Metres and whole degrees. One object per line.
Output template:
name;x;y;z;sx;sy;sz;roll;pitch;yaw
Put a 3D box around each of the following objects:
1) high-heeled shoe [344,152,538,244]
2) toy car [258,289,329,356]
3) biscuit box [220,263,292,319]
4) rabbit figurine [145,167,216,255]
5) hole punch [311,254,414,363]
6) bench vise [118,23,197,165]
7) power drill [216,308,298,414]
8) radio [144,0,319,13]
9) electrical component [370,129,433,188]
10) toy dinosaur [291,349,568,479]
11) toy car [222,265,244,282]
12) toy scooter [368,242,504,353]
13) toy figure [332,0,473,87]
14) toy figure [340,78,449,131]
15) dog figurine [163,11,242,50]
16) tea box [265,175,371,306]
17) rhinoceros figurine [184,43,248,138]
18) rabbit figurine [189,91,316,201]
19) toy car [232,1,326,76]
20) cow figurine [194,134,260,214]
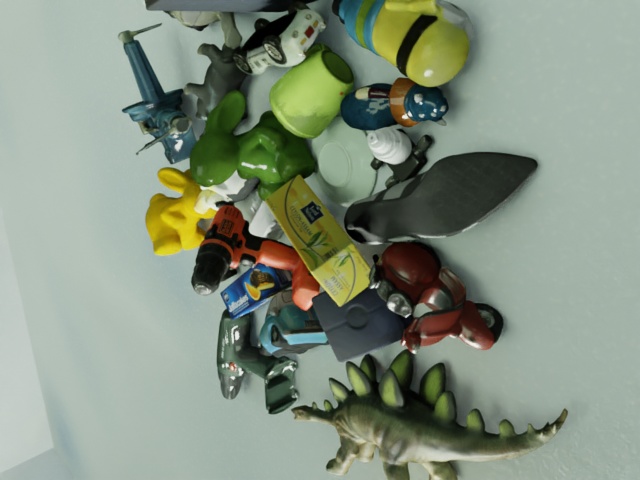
high-heeled shoe;0.139;-0.047;0.662;0.249;0.145;0.086;-15;90;21
toy car;-0.044;0.135;0.900;0.161;0.109;0.103;142;127;-60
biscuit box;-0.108;0.081;0.968;0.202;0.059;0.063;-37;77;49
rabbit figurine;-0.256;-0.066;1.059;0.173;0.122;0.162;-24;77;36
hole punch;0.062;0.105;0.770;0.116;0.092;0.142;-33;76;45
bench vise;-0.305;-0.262;0.984;0.224;0.129;0.240;-137;26;-66
power drill;-0.132;0.257;1.061;0.208;0.086;0.231;26;121;49
radio;-0.102;-0.333;0.671;0.131;0.229;0.073;12;112;50
electrical component;0.103;-0.109;0.686;0.063;0.021;0.094;56;138;17
toy dinosaur;0.118;0.262;0.758;0.472;0.105;0.198;-6;97;44
toy car;-0.165;0.018;1.008;0.089;0.053;0.202;59;149;1
toy scooter;0.122;0.075;0.652;0.184;0.135;0.075;43;135;30
toy figure;0.090;-0.237;0.607;0.180;0.082;0.089;35;125;32
toy figure;0.090;-0.164;0.648;0.155;0.064;0.057;7;95;47
dog figurine;-0.169;-0.402;0.830;0.172;0.121;0.191;-50;43;10
tea box;-0.002;-0.002;0.747;0.098;0.068;0.170;52;-177;-45
rhinoceros figurine;-0.165;-0.239;0.903;0.112;0.073;0.190;42;132;18
rabbit figurine;-0.113;-0.136;0.794;0.121;0.170;0.159;-17;88;57
toy car;-0.062;-0.273;0.745;0.056;0.073;0.202;38;170;-29
cow figurine;-0.155;-0.095;0.936;0.098;0.068;0.167;29;133;-13
